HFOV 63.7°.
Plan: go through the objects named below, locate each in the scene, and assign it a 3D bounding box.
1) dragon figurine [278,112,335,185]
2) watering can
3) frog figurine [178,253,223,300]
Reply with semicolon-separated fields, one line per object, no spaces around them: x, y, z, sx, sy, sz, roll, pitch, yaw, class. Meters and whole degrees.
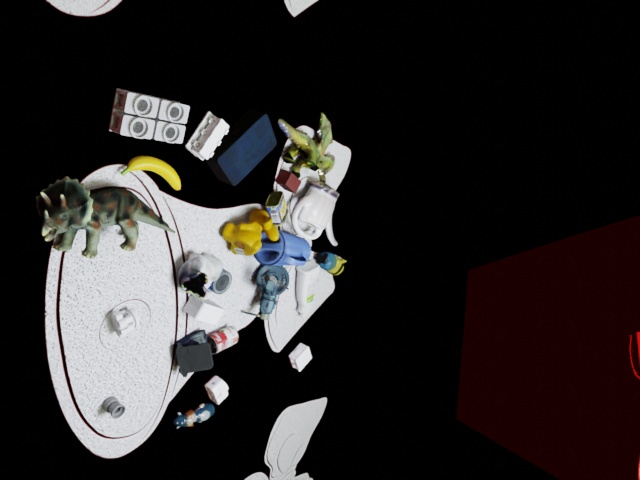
-0.029;-0.356;1.854;0.401;0.122;0.248;65;39;-50;dragon figurine
0.006;-0.101;2.010;0.344;0.105;0.225;25;87;-56;watering can
-0.374;0.095;1.622;0.163;0.122;0.134;-83;161;-55;frog figurine
